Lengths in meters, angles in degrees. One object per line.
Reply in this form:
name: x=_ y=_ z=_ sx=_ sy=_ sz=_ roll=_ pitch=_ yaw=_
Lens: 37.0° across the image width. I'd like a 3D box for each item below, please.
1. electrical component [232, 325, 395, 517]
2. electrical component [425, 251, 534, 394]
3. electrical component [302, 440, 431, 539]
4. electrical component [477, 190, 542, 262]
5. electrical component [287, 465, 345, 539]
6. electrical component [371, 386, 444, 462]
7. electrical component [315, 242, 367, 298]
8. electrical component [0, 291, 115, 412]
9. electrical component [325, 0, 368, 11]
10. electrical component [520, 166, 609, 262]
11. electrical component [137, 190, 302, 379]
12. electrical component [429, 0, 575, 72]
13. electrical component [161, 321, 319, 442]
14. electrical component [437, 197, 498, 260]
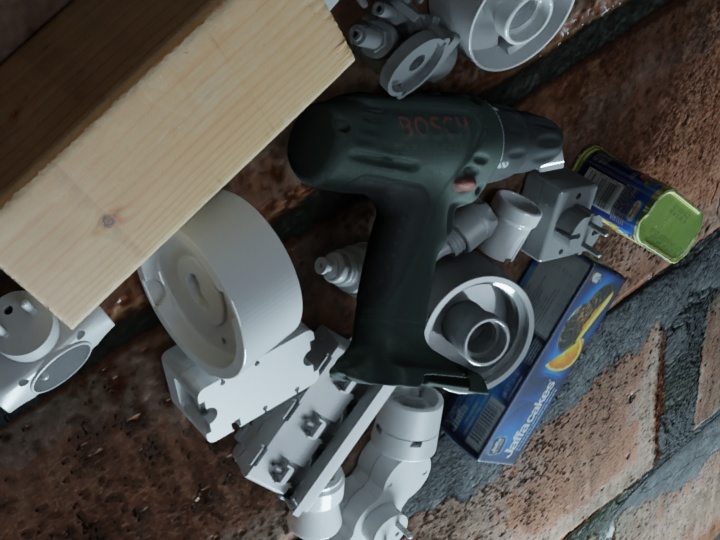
electrical component: x=-0.035 y=0.107 z=0.791 sx=0.063 sy=0.079 sz=0.121 roll=33 pitch=94 yaw=-28
electrical component: x=0.084 y=0.045 z=0.837 sx=0.108 sy=0.060 sz=0.108 roll=-9 pitch=113 yaw=-21
electrical component: x=0.015 y=0.211 z=0.909 sx=0.052 sy=0.074 sz=0.138 roll=29 pitch=97 yaw=-50
electrical component: x=0.116 y=-0.034 z=0.852 sx=0.040 sy=0.040 sz=0.046 roll=1 pitch=123 yaw=-44
electrical component: x=-0.035 y=0.182 z=0.863 sx=0.045 sy=0.045 sz=0.055 roll=-20 pitch=130 yaw=-33
electrical component: x=0.040 y=0.122 z=0.884 sx=0.055 sy=0.055 sz=0.047 roll=-10 pitch=121 yaw=-39
electrical component: x=0.000 y=0.000 z=0.765 sx=0.078 sy=0.040 sz=0.040 roll=6 pitch=114 yaw=-46
electrical component: x=-0.184 y=0.035 z=0.599 sx=0.077 sy=0.044 sz=0.079 roll=-41 pitch=167 yaw=-13
electrical component: x=-0.008 y=-0.181 z=0.616 sx=0.083 sy=0.047 sz=0.076 roll=-50 pitch=140 yaw=-2
electrical component: x=0.169 y=-0.037 z=0.869 sx=0.047 sy=0.077 sz=0.065 roll=-12 pitch=126 yaw=-38
electrical component: x=-0.080 y=0.004 z=0.643 sx=0.060 sy=0.108 sz=0.108 roll=-32 pitch=137 yaw=-31
electrical component: x=0.094 y=-0.185 z=0.717 sx=0.099 sy=0.064 sz=0.099 roll=-27 pitch=147 yaw=-19
electrical component: x=-0.082 y=0.063 z=0.721 sx=0.089 sy=0.056 sz=0.050 roll=-29 pitch=135 yaw=-26
electrical component: x=0.074 y=-0.027 z=0.819 sx=0.061 sy=0.035 sz=0.035 roll=-39 pitch=139 yaw=-12
